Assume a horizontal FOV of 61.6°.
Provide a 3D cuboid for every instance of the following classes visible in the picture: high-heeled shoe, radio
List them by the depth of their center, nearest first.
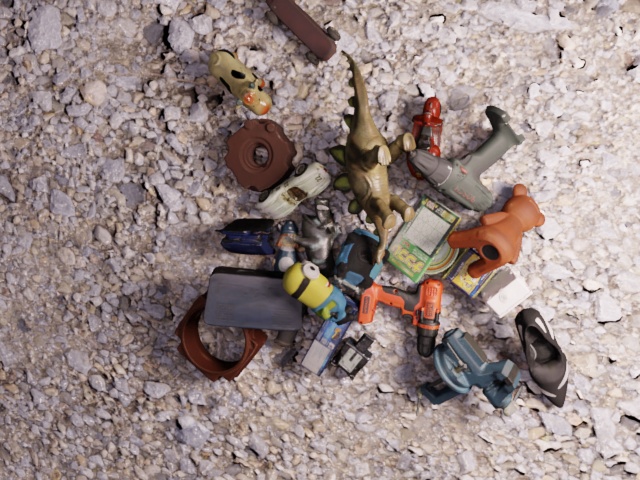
[{"bbox_3d":[0.478,0.257,1.138,0.086,0.145,0.248,-23,88,18],"label":"high-heeled shoe"},{"bbox_3d":[-0.152,0.137,1.263,0.230,0.073,0.131,5,101,-7],"label":"radio"}]

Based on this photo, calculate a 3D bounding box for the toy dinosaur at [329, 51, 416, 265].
[{"bbox_3d":[0.103,-0.178,1.168,0.199,0.105,0.470,9,105,53],"label":"toy dinosaur"}]

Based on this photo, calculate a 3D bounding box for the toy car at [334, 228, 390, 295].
[{"bbox_3d":[0.087,0.062,1.242,0.109,0.162,0.103,26,147,0],"label":"toy car"}]

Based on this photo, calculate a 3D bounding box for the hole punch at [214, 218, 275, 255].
[{"bbox_3d":[-0.174,0.002,1.310,0.142,0.116,0.092,5,106,15],"label":"hole punch"}]

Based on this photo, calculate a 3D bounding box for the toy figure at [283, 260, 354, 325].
[{"bbox_3d":[-0.004,0.123,1.202,0.089,0.082,0.180,-46,109,-10],"label":"toy figure"}]

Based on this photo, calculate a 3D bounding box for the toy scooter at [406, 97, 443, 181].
[{"bbox_3d":[0.228,-0.219,1.158,0.075,0.135,0.183,10,100,12],"label":"toy scooter"}]

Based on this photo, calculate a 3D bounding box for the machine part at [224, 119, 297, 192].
[{"bbox_3d":[-0.146,-0.204,1.305,0.180,0.056,0.179,2,98,15],"label":"machine part"}]

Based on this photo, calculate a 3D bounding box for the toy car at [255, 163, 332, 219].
[{"bbox_3d":[-0.065,-0.112,1.268,0.202,0.073,0.056,-33,45,24],"label":"toy car"}]

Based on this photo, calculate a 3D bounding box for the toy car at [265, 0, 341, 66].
[{"bbox_3d":[-0.041,-0.496,1.244,0.202,0.053,0.089,45,116,3],"label":"toy car"}]

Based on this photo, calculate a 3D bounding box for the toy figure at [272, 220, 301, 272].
[{"bbox_3d":[-0.078,0.029,1.314,0.058,0.064,0.154,19,106,58],"label":"toy figure"}]

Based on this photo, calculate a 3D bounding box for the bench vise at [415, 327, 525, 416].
[{"bbox_3d":[0.320,0.317,1.209,0.223,0.129,0.240,45,126,-3],"label":"bench vise"}]

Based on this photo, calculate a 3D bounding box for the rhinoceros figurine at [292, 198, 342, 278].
[{"bbox_3d":[-0.003,-0.004,1.271,0.112,0.073,0.190,-3,88,24],"label":"rhinoceros figurine"}]

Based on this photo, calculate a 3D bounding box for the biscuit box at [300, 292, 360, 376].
[{"bbox_3d":[0.027,0.226,1.302,0.059,0.063,0.202,31,103,11],"label":"biscuit box"}]

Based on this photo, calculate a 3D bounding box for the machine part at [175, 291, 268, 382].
[{"bbox_3d":[-0.253,0.241,1.370,0.201,0.087,0.201,40,106,8],"label":"machine part"}]

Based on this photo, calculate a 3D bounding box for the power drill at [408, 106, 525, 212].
[{"bbox_3d":[0.317,-0.178,1.124,0.232,0.086,0.207,38,89,-29],"label":"power drill"}]

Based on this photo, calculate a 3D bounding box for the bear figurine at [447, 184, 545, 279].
[{"bbox_3d":[0.383,-0.024,1.142,0.120,0.196,0.132,53,142,-10],"label":"bear figurine"}]

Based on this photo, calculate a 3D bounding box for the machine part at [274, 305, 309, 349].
[{"bbox_3d":[-0.075,0.201,1.342,0.084,0.039,0.138,15,98,5],"label":"machine part"}]

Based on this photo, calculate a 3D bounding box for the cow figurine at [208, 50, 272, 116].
[{"bbox_3d":[-0.186,-0.369,1.261,0.195,0.127,0.085,47,109,9],"label":"cow figurine"}]

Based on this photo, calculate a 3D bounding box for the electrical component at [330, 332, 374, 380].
[{"bbox_3d":[0.087,0.270,1.298,0.075,0.048,0.119,34,103,9],"label":"electrical component"}]
